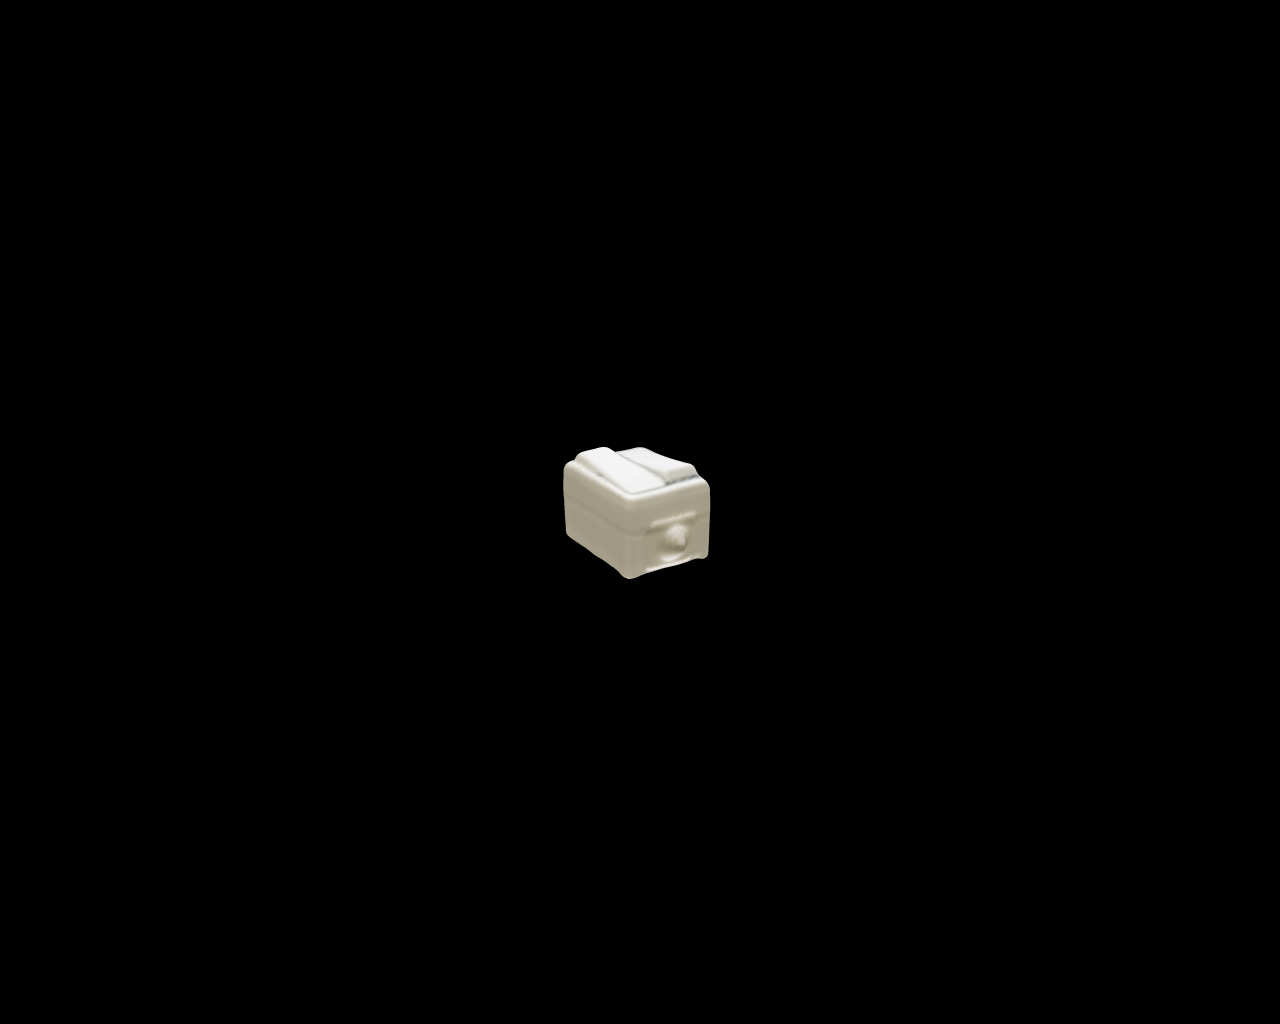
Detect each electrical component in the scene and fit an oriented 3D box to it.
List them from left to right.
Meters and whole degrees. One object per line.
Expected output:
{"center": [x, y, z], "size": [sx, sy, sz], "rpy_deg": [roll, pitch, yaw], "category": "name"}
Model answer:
{"center": [0.001, -0.003, 0.650], "size": [0.062, 0.061, 0.096], "rpy_deg": [-13, 26, -29], "category": "electrical component"}
